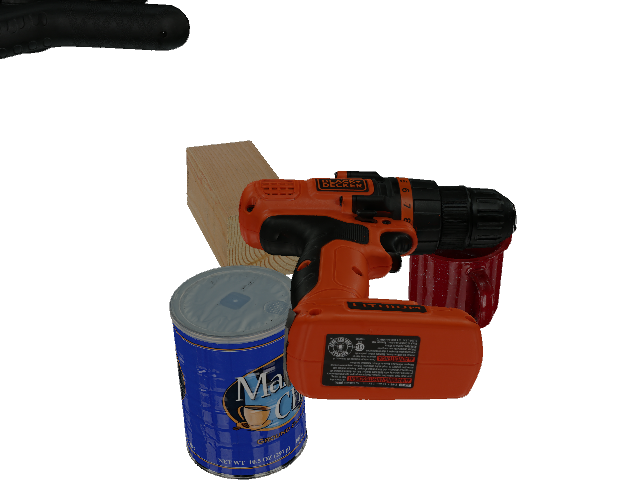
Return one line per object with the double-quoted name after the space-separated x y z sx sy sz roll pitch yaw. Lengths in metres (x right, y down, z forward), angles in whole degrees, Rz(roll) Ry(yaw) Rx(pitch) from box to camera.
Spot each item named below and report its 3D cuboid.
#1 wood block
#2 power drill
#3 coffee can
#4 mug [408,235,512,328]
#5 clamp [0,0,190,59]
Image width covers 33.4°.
-0.099 -0.041 1.320 0.090 0.090 0.206 -8 30 -18 "wood block"
0.043 0.019 0.645 0.184 0.057 0.187 -1 29 -4 "power drill"
-0.064 0.105 0.862 0.103 0.140 0.103 -2 30 1 "coffee can"
0.124 0.031 0.940 0.093 0.081 0.117 -12 36 -16 "mug"
-0.166 -0.133 0.625 0.171 0.039 0.120 -4 22 -9 "clamp"
